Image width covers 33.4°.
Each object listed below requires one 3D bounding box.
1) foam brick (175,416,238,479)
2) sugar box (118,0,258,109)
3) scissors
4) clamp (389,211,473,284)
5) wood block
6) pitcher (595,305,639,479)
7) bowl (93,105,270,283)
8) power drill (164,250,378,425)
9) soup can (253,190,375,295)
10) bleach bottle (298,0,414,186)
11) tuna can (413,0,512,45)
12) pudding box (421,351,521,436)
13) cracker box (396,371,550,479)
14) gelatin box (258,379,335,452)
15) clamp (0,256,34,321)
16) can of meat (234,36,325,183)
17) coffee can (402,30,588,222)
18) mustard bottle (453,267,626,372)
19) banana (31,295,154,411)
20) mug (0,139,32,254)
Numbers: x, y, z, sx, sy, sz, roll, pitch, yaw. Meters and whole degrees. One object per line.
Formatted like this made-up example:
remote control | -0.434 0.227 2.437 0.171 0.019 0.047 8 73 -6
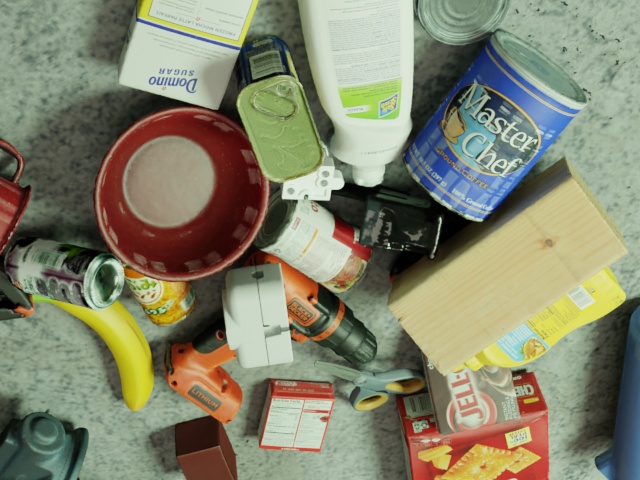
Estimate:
foam brick | -0.129 0.246 1.210 0.053 0.051 0.078 -14 128 2
sugar box | -0.101 -0.200 0.883 0.093 0.048 0.176 14 127 -19
scissors | 0.035 0.158 1.148 0.201 0.016 0.096 11 140 -45
clamp | 0.159 -0.013 1.071 0.210 0.036 0.164 -26 126 6
wood block | 0.174 0.025 1.004 0.206 0.090 0.091 -36 98 17
pitcher | 0.410 0.184 1.205 0.149 0.145 0.243 -28 130 -27
bowl | -0.129 -0.046 0.968 0.161 0.055 0.162 -7 109 -21
power drill | -0.056 0.112 1.120 0.188 0.057 0.184 -40 119 16
soup can | -0.007 0.001 1.035 0.102 0.068 0.069 31 116 -27
bleach bottle | 0.030 -0.154 0.929 0.102 0.068 0.251 -7 130 -3
tuna can | 0.121 -0.212 0.916 0.086 0.034 0.086 -4 127 -6
pudding box | 0.160 0.148 1.158 0.090 0.039 0.113 -12 89 -1
cracker box | 0.184 0.264 1.262 0.164 0.072 0.214 -11 128 0
gelatin box | -0.028 0.198 1.205 0.073 0.030 0.089 5 126 -11
clamp | -0.362 0.042 1.026 0.171 0.039 0.120 34 116 -29
can of meat | -0.038 -0.116 0.931 0.057 0.084 0.102 -17 128 4
coffee can | 0.155 -0.101 0.960 0.102 0.103 0.140 24 118 -25
mustard bottle | 0.209 0.077 1.095 0.192 0.058 0.096 -37 119 16
banana | -0.214 0.105 1.102 0.070 0.037 0.197 -14 129 21
mug | -0.310 -0.038 0.952 0.081 0.093 0.117 31 86 -23
